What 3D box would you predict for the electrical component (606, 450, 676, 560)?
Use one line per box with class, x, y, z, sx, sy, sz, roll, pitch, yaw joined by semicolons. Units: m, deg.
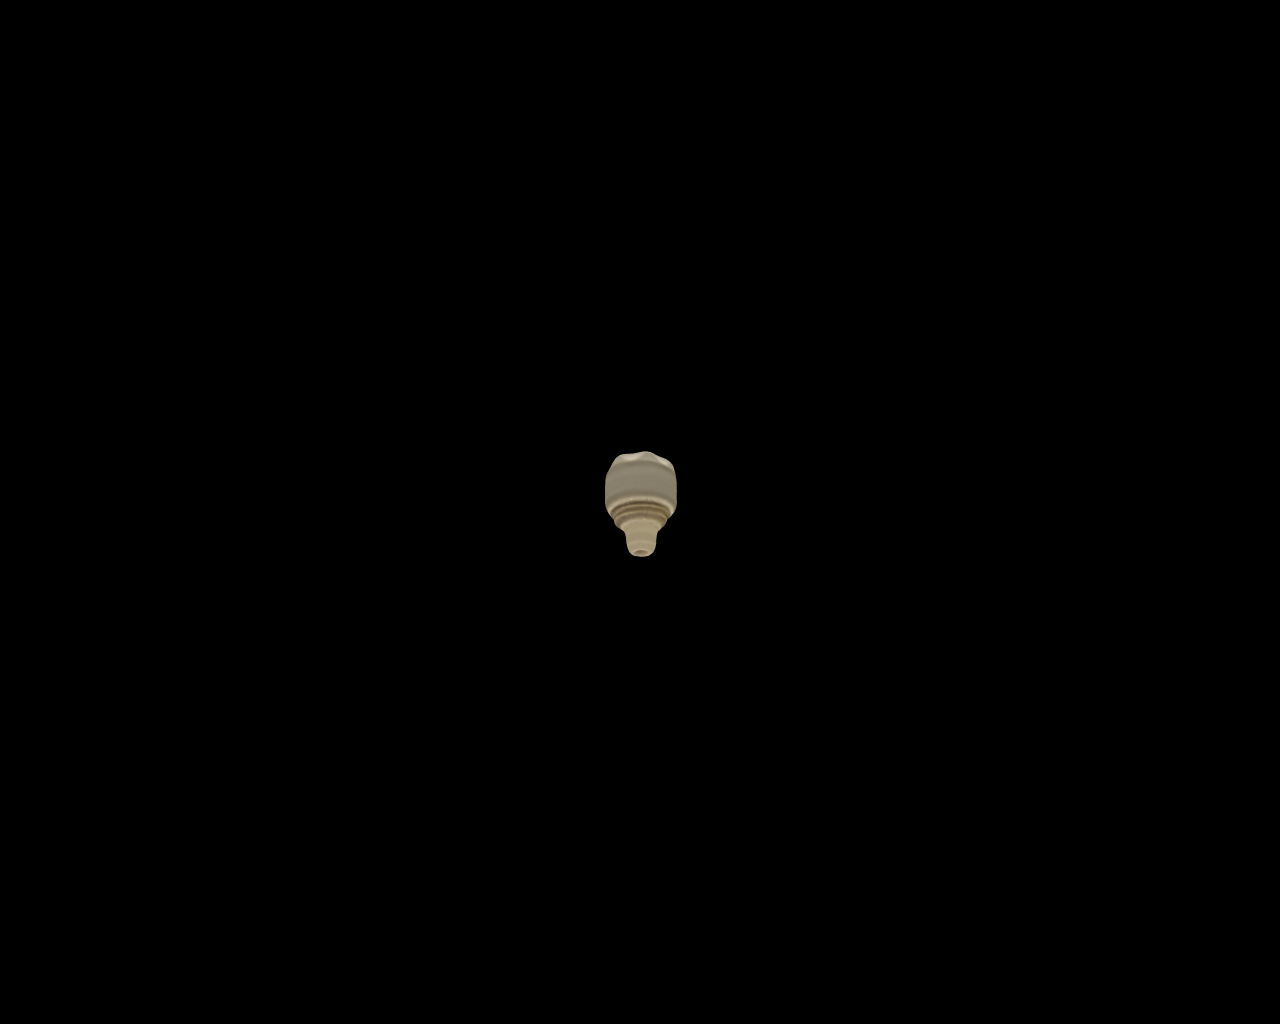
electrical component;0.001;-0.003;0.650;0.043;0.062;0.043;0;-25;0
